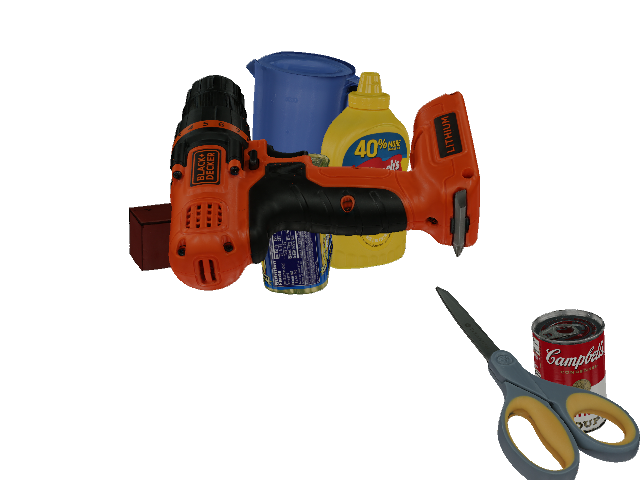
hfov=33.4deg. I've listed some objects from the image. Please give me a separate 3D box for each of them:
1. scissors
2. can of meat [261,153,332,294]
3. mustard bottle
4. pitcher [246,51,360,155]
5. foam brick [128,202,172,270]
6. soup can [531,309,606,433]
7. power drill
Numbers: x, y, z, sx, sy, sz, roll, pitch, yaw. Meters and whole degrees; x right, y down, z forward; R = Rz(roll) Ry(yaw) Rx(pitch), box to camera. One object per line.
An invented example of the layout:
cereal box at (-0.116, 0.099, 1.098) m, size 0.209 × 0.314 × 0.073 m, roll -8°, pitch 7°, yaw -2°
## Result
scissors at (0.142, 0.088, 0.707) m, size 0.096 × 0.016 × 0.202 m, roll -1°, pitch 32°, yaw -6°
can of meat at (-0.021, -0.014, 0.863) m, size 0.057 × 0.084 × 0.102 m, roll -3°, pitch 24°, yaw 7°
mustard bottle at (0.045, -0.071, 1.064) m, size 0.096 × 0.192 × 0.058 m, roll -8°, pitch 19°, yaw -31°
pitcher at (-0.022, -0.122, 1.424) m, size 0.144 × 0.243 × 0.149 m, roll -3°, pitch 24°, yaw -22°
foam brick at (-0.151, -0.006, 1.082) m, size 0.078 × 0.051 × 0.053 m, roll -7°, pitch 22°, yaw -22°
soup can at (0.241, 0.127, 1.030) m, size 0.068 × 0.102 × 0.068 m, roll -7°, pitch 21°, yaw 2°
power drill at (-0.001, -0.048, 0.664) m, size 0.187 × 0.057 × 0.184 m, roll -5°, pitch 44°, yaw 2°
